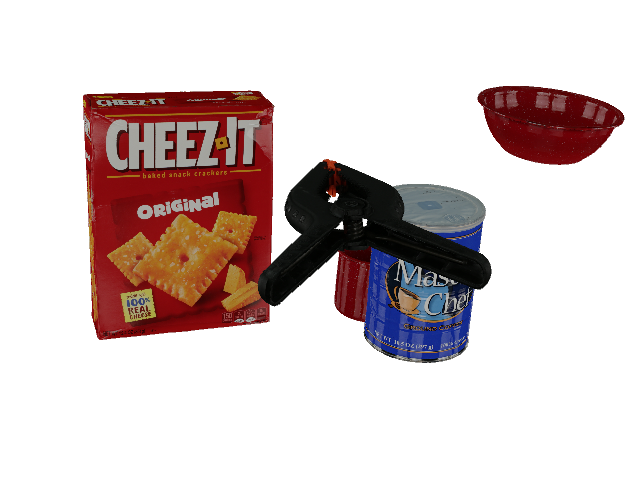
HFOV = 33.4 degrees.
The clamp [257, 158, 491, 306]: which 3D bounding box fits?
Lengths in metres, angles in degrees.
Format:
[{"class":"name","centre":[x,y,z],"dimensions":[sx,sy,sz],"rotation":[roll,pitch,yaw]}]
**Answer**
[{"class":"clamp","centre":[0.035,-0.010,0.818],"dimensions":[0.164,0.036,0.210],"rotation":[0,26,-3]}]

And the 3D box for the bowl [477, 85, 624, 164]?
[{"class":"bowl","centre":[0.251,-0.125,1.189],"dimensions":[0.162,0.055,0.162],"rotation":[5,24,-2]}]

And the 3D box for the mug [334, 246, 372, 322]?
[{"class":"mug","centre":[0.072,0.047,1.289],"dimensions":[0.117,0.081,0.093],"rotation":[2,23,-9]}]

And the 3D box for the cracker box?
[{"class":"cracker box","centre":[-0.128,-0.024,0.971],"dimensions":[0.164,0.214,0.072],"rotation":[-4,20,-17]}]

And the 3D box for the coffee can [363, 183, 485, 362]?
[{"class":"coffee can","centre":[0.097,0.029,1.009],"dimensions":[0.103,0.140,0.103],"rotation":[3,24,-1]}]
